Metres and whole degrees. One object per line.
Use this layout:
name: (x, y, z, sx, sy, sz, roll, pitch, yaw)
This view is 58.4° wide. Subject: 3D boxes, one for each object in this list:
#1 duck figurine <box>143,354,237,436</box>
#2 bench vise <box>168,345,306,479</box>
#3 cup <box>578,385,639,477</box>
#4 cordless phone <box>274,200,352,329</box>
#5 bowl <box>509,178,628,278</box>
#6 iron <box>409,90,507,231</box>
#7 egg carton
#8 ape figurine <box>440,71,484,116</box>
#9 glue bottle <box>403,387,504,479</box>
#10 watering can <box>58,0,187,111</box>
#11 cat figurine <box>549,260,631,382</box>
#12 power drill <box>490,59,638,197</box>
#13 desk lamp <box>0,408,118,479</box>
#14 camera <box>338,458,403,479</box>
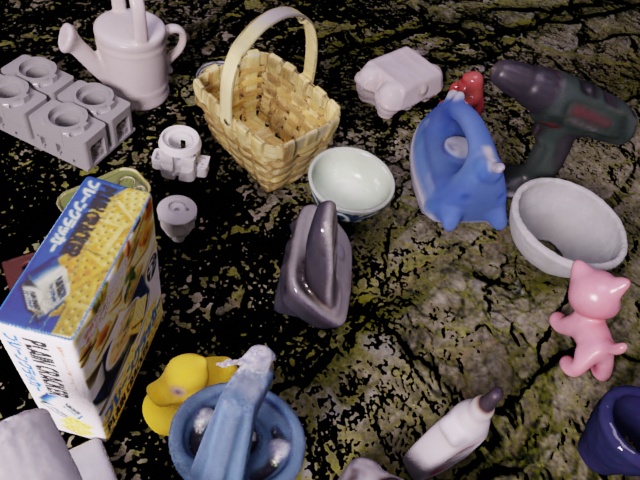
duck figurine: (-0.130, 0.145, 0.584, 0.105, 0.086, 0.077, -24, 60, -28)
bench vise: (-0.070, 0.194, 0.472, 0.121, 0.220, 0.207, 8, 51, -6)
cup: (0.336, 0.225, 0.619, 0.117, 0.095, 0.092, 35, 53, 15)
cordless phone: (0.006, 0.002, 0.663, 0.094, 0.185, 0.147, 9, 51, -5)
bowl: (0.338, -0.005, 0.815, 0.167, 0.075, 0.167, 6, 51, -8)
iron: (0.204, -0.139, 0.847, 0.119, 0.141, 0.258, -2, 53, -13)
egg carton: (0.137, -0.270, 0.983, 0.151, 0.069, 0.107, -31, 64, -31)
ape figurine: (0.249, -0.248, 0.976, 0.076, 0.092, 0.078, 23, 51, 7)
glue bottle: (0.137, 0.184, 0.556, 0.078, 0.173, 0.037, -20, 59, -25)
watering can: (-0.279, -0.290, 0.825, 0.100, 0.194, 0.173, 36, 53, 16)
cat figurine: (0.342, 0.093, 0.709, 0.067, 0.118, 0.127, 5, 51, -8)
power drill: (0.326, -0.154, 0.843, 0.229, 0.208, 0.075, 8, 51, -6)
desk lamp: (-0.192, 0.227, 0.423, 0.118, 0.213, 0.203, -22, 60, -27)
camera: (0.067, 0.285, 0.507, 0.143, 0.101, 0.137, 23, 51, 6)
